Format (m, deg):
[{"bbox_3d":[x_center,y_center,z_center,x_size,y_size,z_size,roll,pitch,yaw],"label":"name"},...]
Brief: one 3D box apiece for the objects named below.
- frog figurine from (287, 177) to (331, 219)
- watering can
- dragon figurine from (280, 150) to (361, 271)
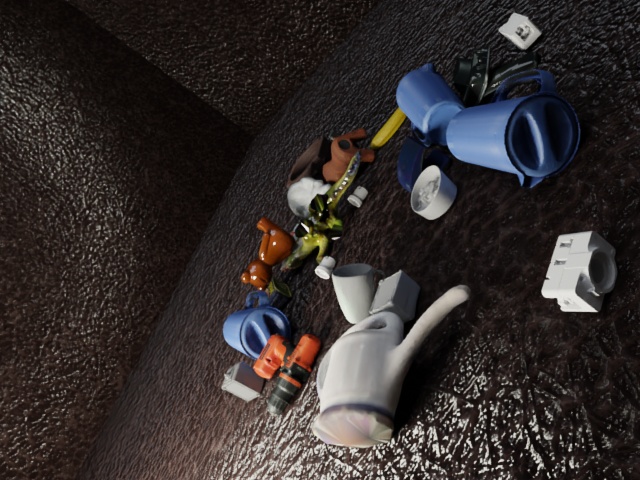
[{"bbox_3d":[-0.029,-0.132,1.649,0.160,0.123,0.137,16,105,61],"label":"frog figurine"},{"bbox_3d":[0.095,0.205,0.821,0.342,0.103,0.230,-36,28,43],"label":"watering can"},{"bbox_3d":[0.004,-0.074,1.479,0.409,0.122,0.244,-59,10,4],"label":"dragon figurine"}]
